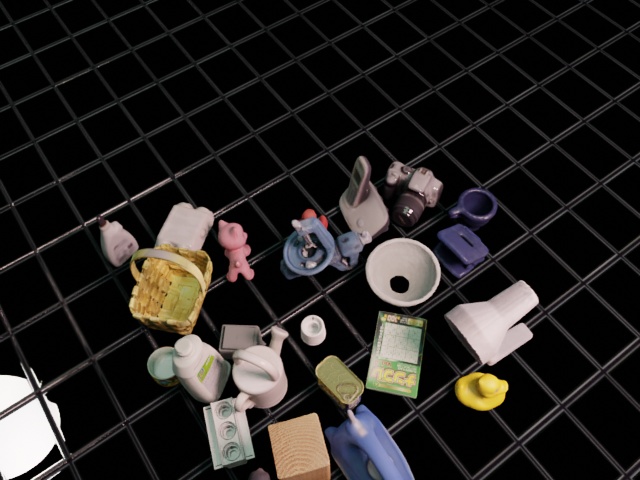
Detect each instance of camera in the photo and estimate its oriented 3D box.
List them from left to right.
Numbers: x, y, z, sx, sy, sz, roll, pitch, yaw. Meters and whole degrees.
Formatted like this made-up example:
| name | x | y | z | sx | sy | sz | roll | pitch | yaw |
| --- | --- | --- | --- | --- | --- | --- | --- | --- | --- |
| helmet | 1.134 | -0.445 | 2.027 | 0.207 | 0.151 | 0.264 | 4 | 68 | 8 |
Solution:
| name | x | y | z | sx | sy | sz | roll | pitch | yaw |
| --- | --- | --- | --- | --- | --- | --- | --- | --- | --- |
| camera | 0.212 | -0.111 | 1.393 | 0.143 | 0.101 | 0.137 | 24 | 63 | 14 |

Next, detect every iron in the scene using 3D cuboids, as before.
| name | x | y | z | sx | sy | sz | roll | pitch | yaw |
| --- | --- | --- | --- | --- | --- | --- | --- | --- | --- |
| iron | 0.118 | 0.427 | 1.061 | 0.119 | 0.141 | 0.257 | -32 | 64 | -16 |

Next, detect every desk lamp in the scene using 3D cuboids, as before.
| name | x | y | z | sx | sy | sz | roll | pitch | yaw |
| --- | --- | --- | --- | --- | --- | --- | --- | --- | --- |
| desk lamp | 0.349 | 0.172 | 1.162 | 0.203 | 0.214 | 0.117 | -29 | 63 | -15 |

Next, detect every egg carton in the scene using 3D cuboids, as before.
| name | x | y | z | sx | sy | sz | roll | pitch | yaw |
| --- | --- | --- | --- | --- | --- | --- | --- | --- | --- |
| egg carton | -0.321 | -0.018 | 1.368 | 0.107 | 0.069 | 0.150 | 14 | 61 | 9 |

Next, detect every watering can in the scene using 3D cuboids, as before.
| name | x | y | z | sx | sy | sz | roll | pitch | yaw |
| --- | --- | --- | --- | --- | --- | --- | --- | --- | --- |
| watering can | -0.120 | 0.254 | 1.135 | 0.101 | 0.194 | 0.173 | 4 | 60 | 4 |

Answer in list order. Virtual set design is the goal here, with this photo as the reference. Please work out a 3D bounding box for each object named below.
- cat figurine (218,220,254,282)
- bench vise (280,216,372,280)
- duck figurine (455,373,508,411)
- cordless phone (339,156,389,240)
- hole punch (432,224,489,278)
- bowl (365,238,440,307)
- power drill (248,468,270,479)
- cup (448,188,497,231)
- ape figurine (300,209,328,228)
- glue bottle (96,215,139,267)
| name | x | y | z | sx | sy | sz | roll | pitch | yaw |
| --- | --- | --- | --- | --- | --- | --- | --- | --- | --- |
| cat figurine | -0.196 | 0.017 | 1.317 | 0.067 | 0.118 | 0.127 | -12 | 60 | -5 |
| bench vise | 0.005 | -0.004 | 1.267 | 0.208 | 0.220 | 0.121 | -30 | 64 | -15 |
| duck figurine | 0.330 | 0.300 | 1.162 | 0.104 | 0.086 | 0.077 | 3 | 60 | 3 |
| cordless phone | 0.107 | -0.096 | 1.338 | 0.094 | 0.185 | 0.147 | -23 | 62 | -11 |
| hole punch | 0.326 | 0.013 | 1.324 | 0.101 | 0.091 | 0.108 | -35 | 65 | -17 |
| bowl | 0.184 | 0.084 | 1.296 | 0.167 | 0.075 | 0.167 | 0 | 60 | 1 |
| power drill | -0.109 | 0.523 | 0.972 | 0.075 | 0.208 | 0.229 | 3 | 60 | 3 |
| cup | 0.355 | -0.059 | 1.364 | 0.118 | 0.095 | 0.091 | -17 | 61 | -8 |
| ape figurine | -0.022 | -0.040 | 1.361 | 0.077 | 0.092 | 0.076 | 5 | 60 | 4 |
| glue bottle | -0.472 | -0.007 | 1.305 | 0.037 | 0.173 | 0.078 | 35 | 67 | 20 |
